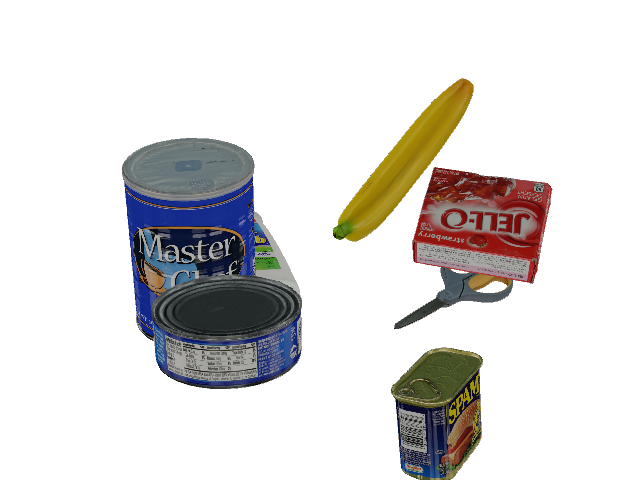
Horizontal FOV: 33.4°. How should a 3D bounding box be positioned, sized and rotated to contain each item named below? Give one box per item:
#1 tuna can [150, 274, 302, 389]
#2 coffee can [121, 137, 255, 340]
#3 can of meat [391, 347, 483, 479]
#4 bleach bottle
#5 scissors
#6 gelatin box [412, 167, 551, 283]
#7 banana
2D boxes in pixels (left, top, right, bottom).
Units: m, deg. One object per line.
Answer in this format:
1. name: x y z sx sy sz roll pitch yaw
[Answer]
1. tuna can: -0.053 0.051 0.610 0.086 0.034 0.086 -1 21 0
2. coffee can: -0.103 0.001 0.862 0.103 0.140 0.103 0 29 0
3. can of meat: 0.109 0.158 0.968 0.058 0.084 0.101 7 24 30
4. bleach bottle: -0.098 0.018 1.204 0.102 0.068 0.251 -6 27 -15
5. scissors: 0.138 0.055 1.239 0.201 0.016 0.096 -10 39 -34
6. gelatin box: 0.117 -0.013 0.771 0.089 0.073 0.030 9 -37 13
7. banana: 0.075 -0.065 0.984 0.037 0.197 0.070 40 -14 -5
